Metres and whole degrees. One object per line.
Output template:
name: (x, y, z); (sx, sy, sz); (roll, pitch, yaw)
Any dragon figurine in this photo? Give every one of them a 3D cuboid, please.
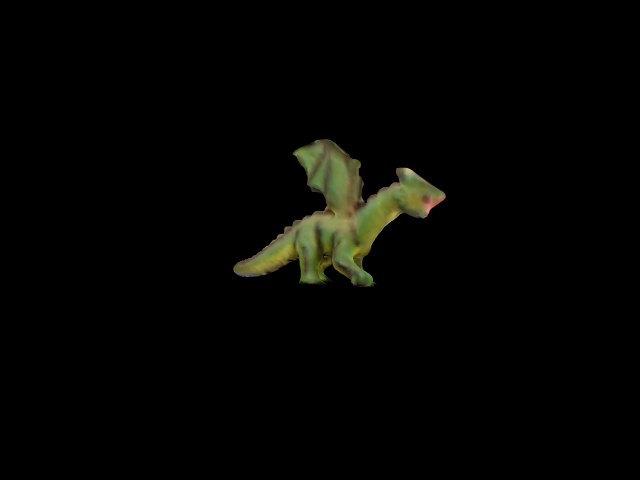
dragon figurine: (0.003, -0.043, 0.850); (0.410, 0.243, 0.122); (1, 1, 32)
